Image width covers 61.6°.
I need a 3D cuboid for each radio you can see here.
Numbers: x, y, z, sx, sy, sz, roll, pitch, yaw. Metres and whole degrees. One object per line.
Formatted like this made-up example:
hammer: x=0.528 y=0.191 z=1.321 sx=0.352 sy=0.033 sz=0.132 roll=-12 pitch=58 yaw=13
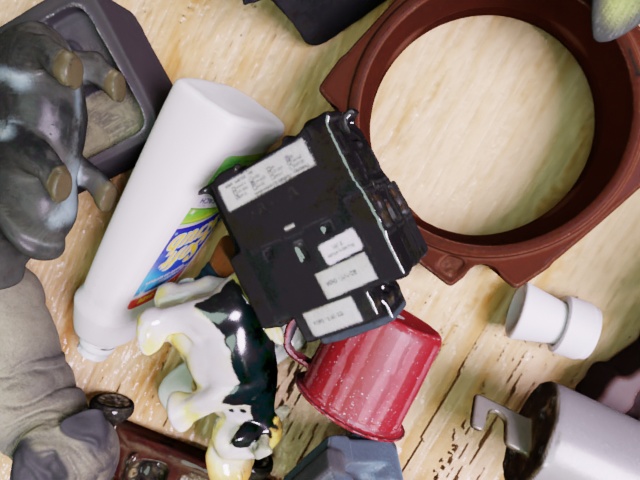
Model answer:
radio: x=-0.238 y=-0.099 z=0.448 sx=0.230 sy=0.073 sz=0.131 roll=-23 pitch=92 yaw=10

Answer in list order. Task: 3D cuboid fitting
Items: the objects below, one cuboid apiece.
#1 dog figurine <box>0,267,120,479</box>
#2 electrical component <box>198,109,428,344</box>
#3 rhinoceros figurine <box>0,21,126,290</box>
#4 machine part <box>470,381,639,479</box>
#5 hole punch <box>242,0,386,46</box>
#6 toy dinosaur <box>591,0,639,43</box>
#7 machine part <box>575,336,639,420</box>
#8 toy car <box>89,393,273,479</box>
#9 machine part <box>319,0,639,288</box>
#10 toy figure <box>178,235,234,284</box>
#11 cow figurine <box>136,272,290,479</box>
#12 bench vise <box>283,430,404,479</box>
dog figurine: x=-0.231 y=0.101 z=0.435 sx=0.191 sy=0.121 sz=0.172 roll=18 pitch=105 yaw=14
electrical component: x=-0.001 y=-0.001 z=0.349 sx=0.115 sy=0.058 sz=0.134 roll=-23 pitch=94 yaw=31
rhinoceros figurine: x=-0.207 y=-0.054 z=0.374 sx=0.112 sy=0.073 sz=0.190 roll=17 pitch=98 yaw=7
machine part: x=0.209 y=0.158 z=0.334 sx=0.243 sy=0.079 sz=0.079 roll=24 pitch=100 yaw=10
hole punch: x=0.003 y=-0.217 z=0.375 sx=0.142 sy=0.115 sz=0.092 roll=-28 pitch=82 yaw=12
toy dinosaur: x=0.221 y=-0.204 z=0.282 sx=0.472 sy=0.105 sz=0.198 roll=1 pitch=81 yaw=11
machine part: x=0.277 y=0.143 z=0.387 sx=0.179 sy=0.056 sz=0.179 roll=1 pitch=95 yaw=11
toy car: x=-0.132 y=0.206 z=0.473 sx=0.202 sy=0.053 sz=0.089 roll=19 pitch=96 yaw=10
machine part: x=0.115 y=-0.082 z=0.379 sx=0.201 sy=0.087 sz=0.201 roll=-44 pitch=85 yaw=12
toy figure: x=-0.047 y=0.012 z=0.434 sx=0.154 sy=0.058 sz=0.064 roll=-38 pitch=83 yaw=17
cow figurine: x=-0.063 y=0.107 z=0.406 sx=0.098 sy=0.068 sz=0.167 roll=-15 pitch=105 yaw=11
bench vise: x=0.086 y=0.238 z=0.392 sx=0.240 sy=0.224 sz=0.128 roll=27 pitch=107 yaw=-24
